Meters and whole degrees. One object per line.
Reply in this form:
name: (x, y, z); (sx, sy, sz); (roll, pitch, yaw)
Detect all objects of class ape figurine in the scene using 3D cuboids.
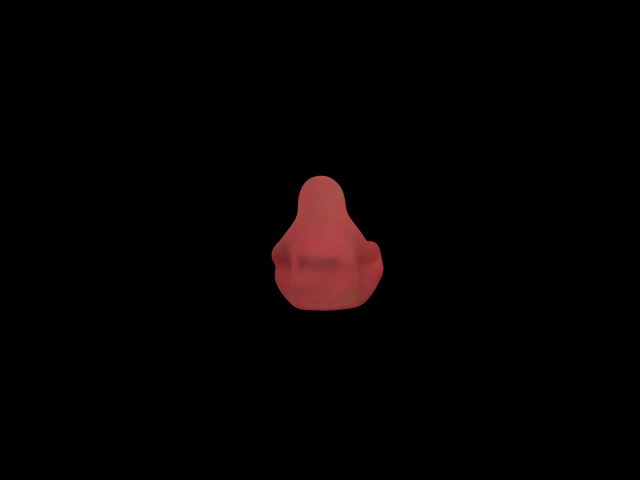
ape figurine: (0.004, 0.001, 0.400); (0.077, 0.092, 0.076); (0, 0, 16)
